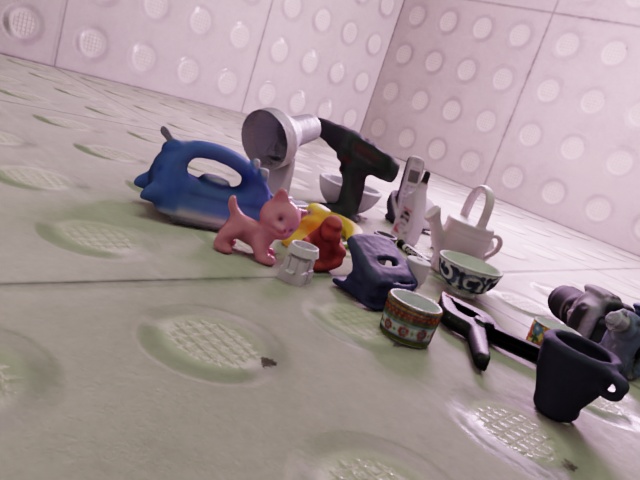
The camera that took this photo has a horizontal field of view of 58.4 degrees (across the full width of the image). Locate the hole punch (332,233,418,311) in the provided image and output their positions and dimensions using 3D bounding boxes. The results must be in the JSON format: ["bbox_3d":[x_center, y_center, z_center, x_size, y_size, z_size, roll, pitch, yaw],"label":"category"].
[{"bbox_3d":[0.092,0.048,0.867,0.109,0.091,0.100,5,20,-43],"label":"hole punch"}]

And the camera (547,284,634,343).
[{"bbox_3d":[0.500,0.130,1.053,0.143,0.101,0.136,13,15,-20],"label":"camera"}]

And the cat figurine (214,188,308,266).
[{"bbox_3d":[-0.086,-0.029,0.876,0.128,0.118,0.067,16,15,-10],"label":"cat figurine"}]

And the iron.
[{"bbox_3d":[-0.171,-0.097,0.973,0.259,0.141,0.118,10,17,-29],"label":"iron"}]

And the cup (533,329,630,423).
[{"bbox_3d":[0.297,0.170,0.663,0.092,0.095,0.117,13,15,-21],"label":"cup"}]

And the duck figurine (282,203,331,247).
[{"bbox_3d":[-0.007,-0.020,1.005,0.104,0.086,0.077,17,14,-7],"label":"duck figurine"}]

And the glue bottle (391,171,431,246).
[{"bbox_3d":[0.219,-0.077,1.322,0.037,0.173,0.078,9,17,-33],"label":"glue bottle"}]

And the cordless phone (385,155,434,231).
[{"bbox_3d":[0.260,-0.121,1.513,0.148,0.185,0.094,10,16,-29],"label":"cordless phone"}]

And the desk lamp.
[{"bbox_3d":[-0.079,-0.167,1.201,0.117,0.213,0.204,26,16,26],"label":"desk lamp"}]

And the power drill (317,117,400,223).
[{"bbox_3d":[0.060,-0.155,1.339,0.229,0.208,0.076,20,15,7],"label":"power drill"}]

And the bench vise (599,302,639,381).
[{"bbox_3d":[0.551,0.122,0.909,0.208,0.220,0.121,4,21,-45],"label":"bench vise"}]

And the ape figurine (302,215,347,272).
[{"bbox_3d":[0.008,0.003,0.926,0.078,0.092,0.076,19,14,0],"label":"ape figurine"}]

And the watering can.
[{"bbox_3d":[0.296,-0.020,1.167,0.173,0.194,0.100,8,18,-35],"label":"watering can"}]

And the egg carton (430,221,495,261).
[{"bbox_3d":[0.342,0.007,1.375,0.151,0.069,0.107,11,16,-28],"label":"egg carton"}]

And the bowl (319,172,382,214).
[{"bbox_3d":[0.068,-0.110,1.454,0.167,0.075,0.167,18,14,-4],"label":"bowl"}]
